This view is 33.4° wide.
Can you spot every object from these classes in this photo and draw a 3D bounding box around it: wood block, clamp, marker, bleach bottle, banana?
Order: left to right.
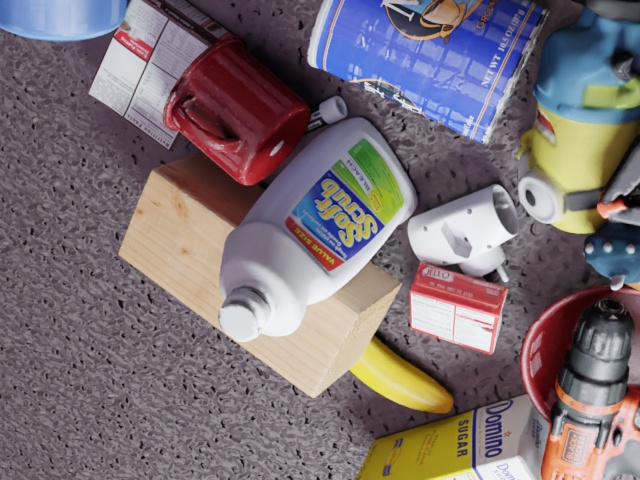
[{"bbox_3d":[-0.051,0.024,0.877,0.206,0.090,0.090,34,117,15],"label":"wood block"},{"bbox_3d":[-0.031,-0.088,0.878,0.121,0.020,0.020,-21,108,31],"label":"marker"},{"bbox_3d":[-0.005,0.001,0.776,0.068,0.250,0.102,-24,107,31],"label":"bleach bottle"},{"bbox_3d":[0.039,0.084,0.936,0.070,0.037,0.197,-26,105,33],"label":"banana"},{"bbox_3d":[0.268,-0.045,0.692,0.172,0.039,0.120,-33,90,32],"label":"clamp"}]

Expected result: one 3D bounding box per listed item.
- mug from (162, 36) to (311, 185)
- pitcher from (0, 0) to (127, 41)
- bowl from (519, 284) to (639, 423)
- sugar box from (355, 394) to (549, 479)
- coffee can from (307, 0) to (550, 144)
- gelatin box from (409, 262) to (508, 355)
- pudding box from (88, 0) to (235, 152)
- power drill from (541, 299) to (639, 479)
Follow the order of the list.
[{"bbox_3d":[-0.067,-0.094,0.821,0.081,0.117,0.093,41,117,12],"label":"mug"},{"bbox_3d":[-0.179,-0.270,0.764,0.149,0.144,0.243,45,137,45],"label":"pitcher"},{"bbox_3d":[0.243,0.093,0.844,0.162,0.055,0.162,10,121,17],"label":"bowl"},{"bbox_3d":[0.114,0.195,0.934,0.176,0.093,0.048,-27,106,31],"label":"sugar box"},{"bbox_3d":[0.075,-0.142,0.752,0.140,0.102,0.103,26,125,7],"label":"coffee can"},{"bbox_3d":[0.112,0.056,0.870,0.073,0.030,0.089,16,156,13],"label":"gelatin box"},{"bbox_3d":[-0.130,-0.142,0.877,0.090,0.039,0.114,35,127,1],"label":"pudding box"},{"bbox_3d":[0.266,0.139,0.793,0.188,0.057,0.184,16,127,17],"label":"power drill"}]
